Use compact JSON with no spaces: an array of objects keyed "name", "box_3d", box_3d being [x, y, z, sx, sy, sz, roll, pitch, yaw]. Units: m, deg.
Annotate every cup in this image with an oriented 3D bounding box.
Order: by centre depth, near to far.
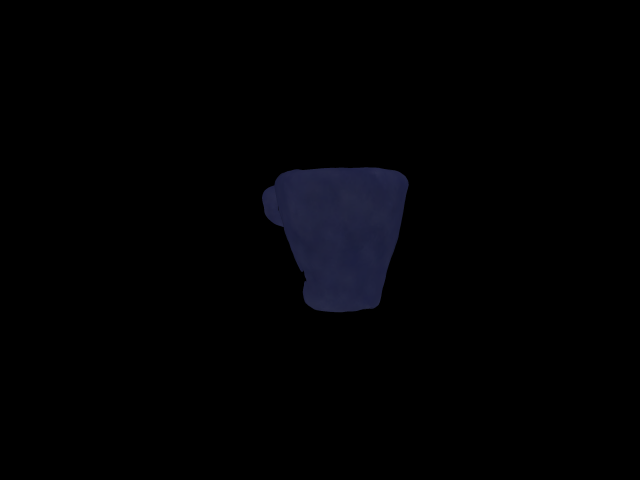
[{"name":"cup","box_3d":[0.004,0.001,0.400,0.117,0.095,0.092,0,0,38]}]
